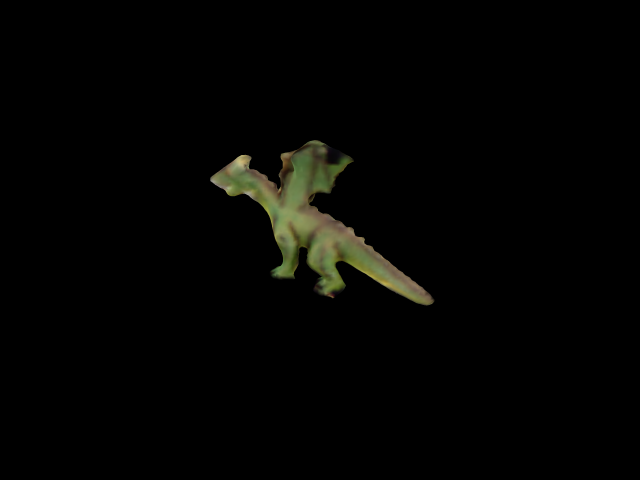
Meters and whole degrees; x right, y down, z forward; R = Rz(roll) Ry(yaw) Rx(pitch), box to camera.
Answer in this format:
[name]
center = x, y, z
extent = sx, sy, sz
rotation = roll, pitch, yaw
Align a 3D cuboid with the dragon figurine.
[dragon figurine]
center = 0.003, -0.043, 0.850
extent = 0.411, 0.237, 0.125
rotation = 15, 37, 20
